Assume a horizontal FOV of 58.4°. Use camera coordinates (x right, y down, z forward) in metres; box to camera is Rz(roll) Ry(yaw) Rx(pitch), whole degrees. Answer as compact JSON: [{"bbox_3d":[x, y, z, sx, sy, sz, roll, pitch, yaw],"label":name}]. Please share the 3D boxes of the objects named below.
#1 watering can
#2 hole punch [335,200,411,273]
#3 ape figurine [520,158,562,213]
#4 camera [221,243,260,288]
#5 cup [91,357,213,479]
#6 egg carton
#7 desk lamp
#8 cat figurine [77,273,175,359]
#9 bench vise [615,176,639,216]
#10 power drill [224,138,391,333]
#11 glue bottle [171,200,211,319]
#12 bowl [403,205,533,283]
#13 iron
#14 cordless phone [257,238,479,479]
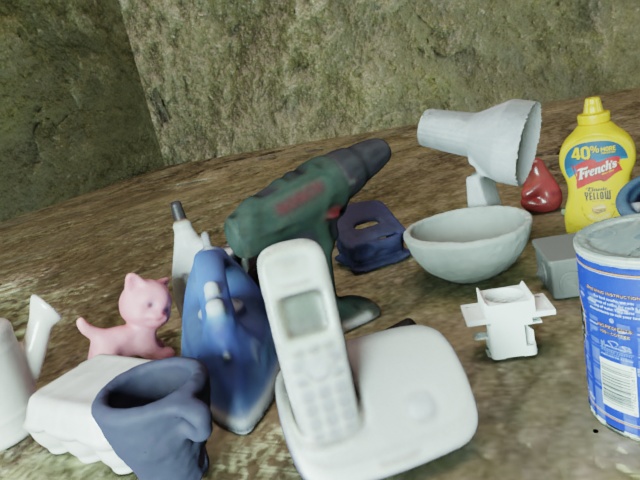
[{"bbox_3d":[-0.363,0.115,0.598,0.100,0.194,0.173,-3,18,30],"label":"watering can"},{"bbox_3d":[0.076,-0.009,0.897,0.109,0.091,0.101,-17,16,-17],"label":"hole punch"},{"bbox_3d":[0.369,-0.095,0.973,0.078,0.092,0.076,-20,17,-27],"label":"ape figurine"},{"bbox_3d":[-0.086,0.035,0.846,0.143,0.101,0.137,-11,15,3],"label":"camera"},{"bbox_3d":[-0.114,0.155,0.451,0.117,0.095,0.092,3,21,43],"label":"cup"},{"bbox_3d":[-0.200,0.161,0.544,0.149,0.069,0.107,-2,18,32],"label":"egg carton"},{"bbox_3d":[0.233,-0.099,0.864,0.202,0.214,0.118,-1,19,35],"label":"desk lamp"},{"bbox_3d":[-0.231,0.098,0.703,0.128,0.118,0.067,-21,18,-29],"label":"cat figurine"},{"bbox_3d":[0.385,-0.072,0.639,0.121,0.220,0.207,-8,16,14],"label":"bench vise"},{"bbox_3d":[0.006,0.002,0.686,0.230,0.208,0.075,-21,18,-28],"label":"power drill"},{"bbox_3d":[-0.178,0.028,0.804,0.078,0.173,0.037,-11,16,5],"label":"glue bottle"},{"bbox_3d":[0.198,0.012,0.758,0.167,0.075,0.167,-11,15,3],"label":"bowl"},{"bbox_3d":[-0.105,0.081,0.619,0.119,0.141,0.258,-15,16,-9],"label":"iron"},{"bbox_3d":[0.032,0.081,0.431,0.148,0.185,0.094,-16,16,-12],"label":"cordless phone"}]
